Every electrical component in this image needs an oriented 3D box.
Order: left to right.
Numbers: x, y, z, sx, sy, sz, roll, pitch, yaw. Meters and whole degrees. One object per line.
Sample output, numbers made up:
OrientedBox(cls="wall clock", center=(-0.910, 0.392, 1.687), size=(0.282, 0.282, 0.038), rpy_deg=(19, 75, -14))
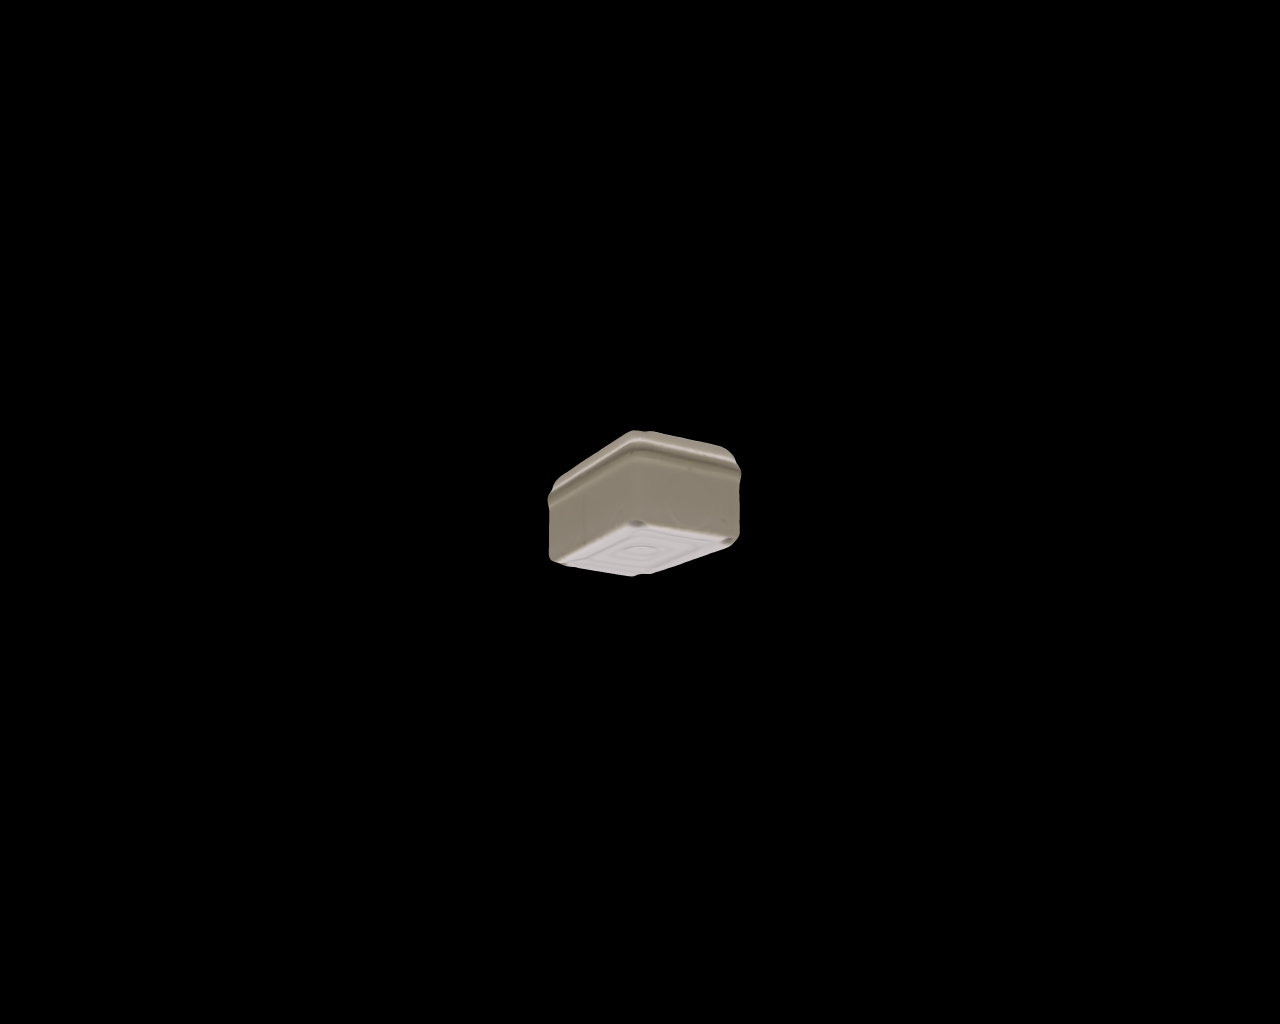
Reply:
OrientedBox(cls="electrical component", center=(0.001, -0.003, 0.650), size=(0.078, 0.057, 0.113), rpy_deg=(11, -21, -30))
